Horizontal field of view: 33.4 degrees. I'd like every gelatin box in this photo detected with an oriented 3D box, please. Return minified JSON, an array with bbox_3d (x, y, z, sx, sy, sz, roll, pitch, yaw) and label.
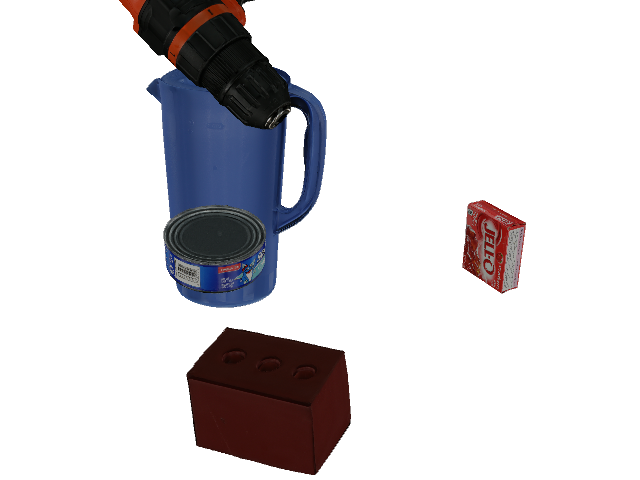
[{"bbox_3d":[0.203,0.006,1.259,0.030,0.089,0.073,-16,32,-29],"label":"gelatin box"}]

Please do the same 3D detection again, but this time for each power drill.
[{"bbox_3d":[-0.042,-0.178,0.739,0.187,0.184,0.057,-37,-10,-34],"label":"power drill"}]

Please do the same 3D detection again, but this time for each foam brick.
[{"bbox_3d":[-0.028,0.090,0.604,0.078,0.051,0.053,9,30,21],"label":"foam brick"}]

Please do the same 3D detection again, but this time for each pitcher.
[{"bbox_3d":[-0.088,-0.057,1.104,0.144,0.243,0.149,-11,25,-28],"label":"pitcher"}]

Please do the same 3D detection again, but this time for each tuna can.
[{"bbox_3d":[-0.089,0.007,0.899,0.086,0.034,0.086,1,35,-1],"label":"tuna can"}]
